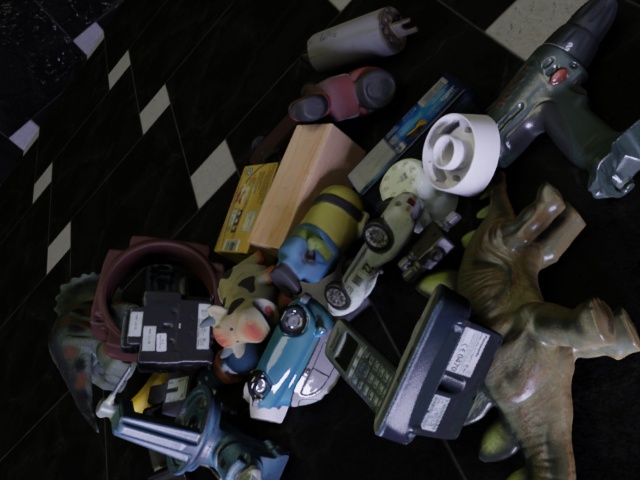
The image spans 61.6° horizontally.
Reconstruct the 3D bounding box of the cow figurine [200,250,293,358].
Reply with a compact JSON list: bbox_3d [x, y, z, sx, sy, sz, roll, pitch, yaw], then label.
[{"bbox_3d":[-0.107,0.091,0.773,0.127,0.085,0.195,-32,20,-7],"label":"cow figurine"}]

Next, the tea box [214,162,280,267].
[{"bbox_3d":[-0.106,-0.043,0.928,0.098,0.068,0.169,4,69,45],"label":"tea box"}]

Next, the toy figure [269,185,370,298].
[{"bbox_3d":[0.001,-0.003,0.750,0.082,0.089,0.180,7,43,47],"label":"toy figure"}]

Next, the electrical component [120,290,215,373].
[{"bbox_3d":[-0.224,0.136,0.799,0.058,0.134,0.115,114,158,-57],"label":"electrical component"}]

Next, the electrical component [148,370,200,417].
[{"bbox_3d":[-0.229,0.253,0.884,0.119,0.047,0.075,-24,51,33],"label":"electrical component"}]

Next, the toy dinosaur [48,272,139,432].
[{"bbox_3d":[-0.413,0.173,0.963,0.131,0.192,0.405,-64,12,10],"label":"toy dinosaur"}]

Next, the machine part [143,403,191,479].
[{"bbox_3d":[-0.246,0.327,0.835,0.084,0.039,0.139,-30,77,35],"label":"machine part"}]

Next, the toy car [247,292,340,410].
[{"bbox_3d":[-0.021,0.155,0.697,0.103,0.109,0.161,24,76,9],"label":"toy car"}]

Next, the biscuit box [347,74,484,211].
[{"bbox_3d":[0.133,-0.133,0.755,0.202,0.062,0.059,-45,42,14],"label":"biscuit box"}]

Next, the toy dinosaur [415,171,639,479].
[{"bbox_3d":[0.195,0.103,0.528,0.198,0.105,0.471,-34,37,35],"label":"toy dinosaur"}]

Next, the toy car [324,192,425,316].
[{"bbox_3d":[0.065,0.022,0.681,0.073,0.056,0.201,-50,-8,-51],"label":"toy car"}]

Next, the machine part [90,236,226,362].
[{"bbox_3d":[-0.263,0.099,0.892,0.087,0.201,0.201,117,160,-60],"label":"machine part"}]

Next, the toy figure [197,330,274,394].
[{"bbox_3d":[-0.127,0.186,0.820,0.154,0.057,0.064,-37,43,26],"label":"toy figure"}]

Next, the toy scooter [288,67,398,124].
[{"bbox_3d":[0.028,-0.228,0.874,0.184,0.075,0.135,-19,14,-14],"label":"toy scooter"}]

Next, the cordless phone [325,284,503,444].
[{"bbox_3d":[0.074,0.099,0.540,0.184,0.088,0.146,32,100,60],"label":"cordless phone"}]

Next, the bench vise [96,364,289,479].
[{"bbox_3d":[-0.169,0.259,0.695,0.129,0.240,0.224,-60,25,3],"label":"bench vise"}]

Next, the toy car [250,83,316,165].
[{"bbox_3d":[-0.048,-0.203,0.980,0.202,0.053,0.089,-47,40,6],"label":"toy car"}]

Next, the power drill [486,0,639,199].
[{"bbox_3d":[0.296,-0.156,0.598,0.232,0.086,0.207,-47,46,15],"label":"power drill"}]

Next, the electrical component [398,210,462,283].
[{"bbox_3d":[0.127,0.007,0.611,0.094,0.021,0.063,-46,13,12],"label":"electrical component"}]

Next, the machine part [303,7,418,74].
[{"bbox_3d":[0.061,-0.345,0.940,0.243,0.079,0.079,1,68,44],"label":"machine part"}]
